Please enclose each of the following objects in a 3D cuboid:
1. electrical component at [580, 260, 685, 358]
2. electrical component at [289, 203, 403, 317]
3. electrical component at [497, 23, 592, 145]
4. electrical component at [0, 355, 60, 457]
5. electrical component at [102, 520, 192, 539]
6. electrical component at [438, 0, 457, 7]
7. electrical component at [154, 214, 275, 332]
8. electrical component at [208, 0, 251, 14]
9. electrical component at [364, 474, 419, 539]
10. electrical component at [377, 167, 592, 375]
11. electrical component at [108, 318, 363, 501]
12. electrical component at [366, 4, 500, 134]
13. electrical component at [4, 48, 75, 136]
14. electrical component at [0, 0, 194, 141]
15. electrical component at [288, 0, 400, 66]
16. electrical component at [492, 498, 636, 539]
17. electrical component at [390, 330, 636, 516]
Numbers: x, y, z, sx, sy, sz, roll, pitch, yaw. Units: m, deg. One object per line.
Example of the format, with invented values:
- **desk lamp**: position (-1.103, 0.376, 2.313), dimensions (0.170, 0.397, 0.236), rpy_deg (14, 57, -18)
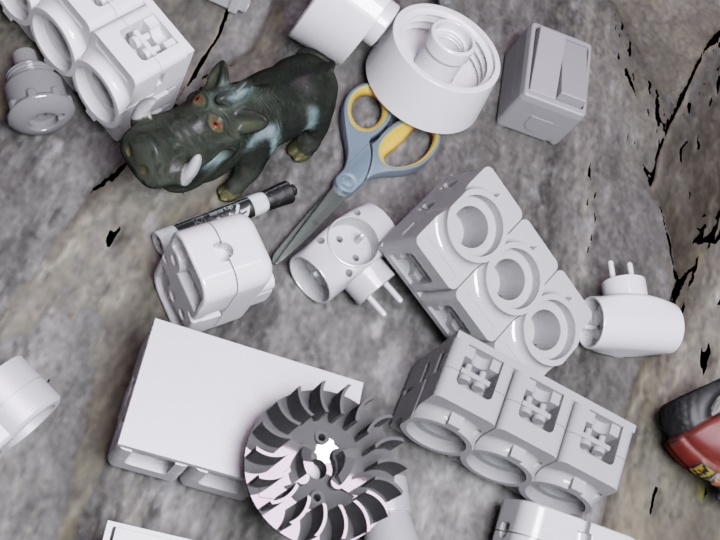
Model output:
- **electrical component**: position (0.222, 0.029, 0.894), dimensions (0.077, 0.044, 0.079), rpy_deg (5, 66, -20)
- **electrical component**: position (0.000, 0.000, 0.820), dimensions (0.077, 0.044, 0.079), rpy_deg (-39, 86, -30)
- **electrical component**: position (0.165, -0.171, 0.949), dimensions (0.062, 0.061, 0.096), rpy_deg (18, 63, -14)
- **electrical component**: position (-0.264, 0.100, 0.668), dimensions (0.073, 0.052, 0.138), rpy_deg (46, 60, 2)
- **electrical component**: position (-0.111, 0.212, 0.674), dimensions (0.121, 0.063, 0.078), rpy_deg (17, 63, -14)
- **electrical component**: position (0.070, -0.267, 0.963), dimensions (0.043, 0.043, 0.062), rpy_deg (-11, 73, -25)
- **electrical component**: position (-0.100, 0.003, 0.749), dimensions (0.059, 0.095, 0.053), rpy_deg (-20, 76, -28)
- **electrical component**: position (-0.092, -0.284, 0.869), dimensions (0.056, 0.108, 0.108), rpy_deg (23, 62, -9)
- **electrical component**: position (0.020, 0.176, 0.755), dimensions (0.044, 0.044, 0.065), rpy_deg (2, 63, -21)
- **electrical component**: position (0.099, 0.008, 0.815), dimensions (0.089, 0.062, 0.150), rpy_deg (-45, 108, -25)
- **electrical component**: position (-0.085, 0.104, 0.731), dimensions (0.150, 0.061, 0.089), rpy_deg (19, 63, -13)
- **electrical component**: position (0.066, -0.175, 0.900), dimensions (0.108, 0.060, 0.108), rpy_deg (13, 53, -18)
- **electrical component**: position (-0.238, -0.133, 0.784), dimensions (0.048, 0.048, 0.062), rpy_deg (-11, 66, -25)
- **electrical component**: position (-0.201, -0.180, 0.792), dimensions (0.062, 0.089, 0.150), rpy_deg (-38, 85, -30)
- **electrical component**: position (-0.003, -0.217, 0.879), dimensions (0.060, 0.108, 0.108), rpy_deg (35, 60, -11)
- **electrical component**: position (0.143, 0.208, 0.774), dimensions (0.095, 0.054, 0.059), rpy_deg (22, 75, -14)
- **electrical component**: position (0.108, 0.118, 0.786), dimensions (0.150, 0.089, 0.061), rpy_deg (28, 61, -8)
